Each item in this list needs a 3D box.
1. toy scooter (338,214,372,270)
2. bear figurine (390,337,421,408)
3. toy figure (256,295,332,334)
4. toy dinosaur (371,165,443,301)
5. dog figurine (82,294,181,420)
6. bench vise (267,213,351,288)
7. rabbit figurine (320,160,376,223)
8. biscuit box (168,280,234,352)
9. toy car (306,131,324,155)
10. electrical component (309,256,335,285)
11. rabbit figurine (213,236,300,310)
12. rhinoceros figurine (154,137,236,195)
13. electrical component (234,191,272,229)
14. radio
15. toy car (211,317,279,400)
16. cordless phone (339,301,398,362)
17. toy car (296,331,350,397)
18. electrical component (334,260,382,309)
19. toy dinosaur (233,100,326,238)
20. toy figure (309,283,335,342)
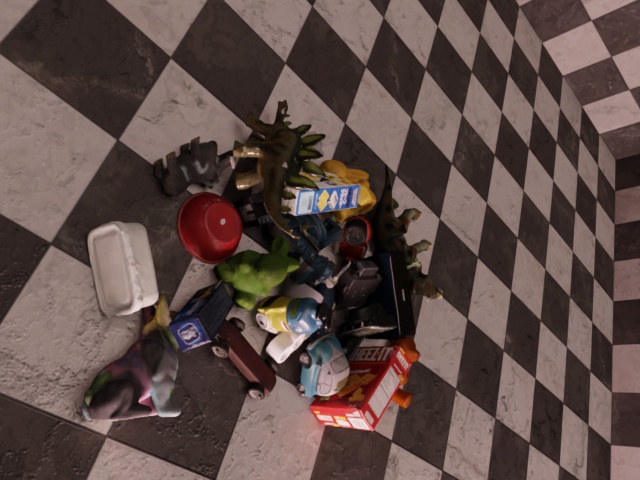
[{"bbox_3d":[0.097,0.002,1.424,0.135,0.075,0.183,-54,159,-57],"label":"toy scooter"},{"bbox_3d":[0.223,0.335,1.455,0.196,0.132,0.120,-35,126,-39],"label":"bear figurine"},{"bbox_3d":[-0.058,0.163,1.183,0.089,0.180,0.082,-39,118,-56],"label":"toy figure"},{"bbox_3d":[0.213,-0.003,1.545,0.192,0.131,0.404,-30,95,-45],"label":"toy dinosaur"},{"bbox_3d":[-0.323,0.208,0.969,0.191,0.108,0.219,12,67,-39],"label":"dog figurine"},{"bbox_3d":[-0.008,0.003,1.289,0.224,0.128,0.240,38,34,13],"label":"bench vise"},{"bbox_3d":[0.074,-0.149,1.437,0.173,0.122,0.162,49,33,11],"label":"rabbit figurine"},{"bbox_3d":[-0.224,0.142,1.036,0.203,0.059,0.062,-78,144,-77],"label":"biscuit box"},{"bbox_3d":[-0.060,-0.228,1.370,0.202,0.056,0.073,-27,98,-44],"label":"toy car"},{"bbox_3d":[0.008,0.074,1.352,0.021,0.063,0.094,52,48,-22],"label":"electrical component"},{"bbox_3d":[-0.116,0.069,1.141,0.159,0.170,0.121,-32,102,-32],"label":"rabbit figurine"},{"bbox_3d":[-0.259,-0.158,1.146,0.190,0.073,0.112,-35,103,-44],"label":"rhinoceros figurine"},{"bbox_3d":[-0.139,-0.071,1.207,0.048,0.119,0.074,-28,97,-39],"label":"electrical component"},{"bbox_3d":[0.172,0.152,1.444,0.073,0.131,0.229,4,76,-44],"label":"radio"},{"bbox_3d":[-0.161,0.252,1.148,0.202,0.053,0.089,55,43,-25],"label":"toy car"},{"bbox_3d":[0.097,0.250,1.332,0.088,0.147,0.184,51,47,-14],"label":"cordless phone"},{"bbox_3d":[0.013,0.302,1.240,0.109,0.103,0.161,-14,123,-47],"label":"toy car"},{"bbox_3d":[0.091,0.111,1.376,0.115,0.134,0.058,-3,40,-45],"label":"electrical component"},{"bbox_3d":[-0.088,-0.170,1.169,0.104,0.199,0.471,85,7,-47],"label":"toy dinosaur"},{"bbox_3d":[0.000,0.184,1.320,0.057,0.064,0.154,67,34,-67],"label":"toy figure"}]
